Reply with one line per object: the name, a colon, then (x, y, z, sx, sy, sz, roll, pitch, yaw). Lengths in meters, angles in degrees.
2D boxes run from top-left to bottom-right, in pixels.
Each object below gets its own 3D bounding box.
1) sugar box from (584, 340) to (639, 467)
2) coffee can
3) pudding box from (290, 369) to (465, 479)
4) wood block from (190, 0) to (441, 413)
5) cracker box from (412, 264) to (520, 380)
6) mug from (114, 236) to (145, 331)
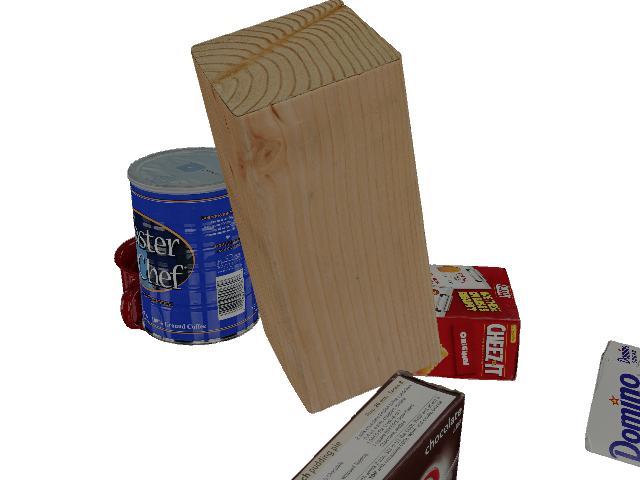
sugar box: (0.311, 0.151, 0.869, 0.176, 0.093, 0.048, 13, 24, 20)
coffee can: (-0.105, 0.003, 0.900, 0.103, 0.140, 0.103, -1, 22, 0)
pudding box: (0.019, 0.122, 0.454, 0.039, 0.090, 0.113, 19, 37, 26)
wood block: (0.001, -0.015, 0.605, 0.090, 0.206, 0.090, -20, 37, -11)
cracker box: (0.083, 0.078, 1.067, 0.214, 0.072, 0.164, 2, 16, 4)
mug: (-0.182, 0.054, 1.173, 0.093, 0.081, 0.117, 11, 33, 18)
